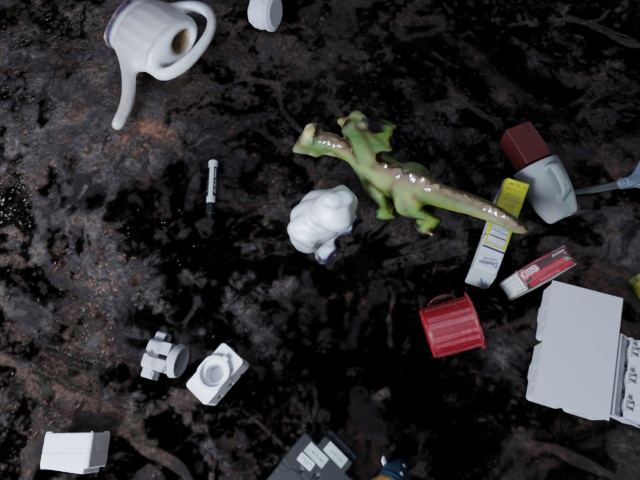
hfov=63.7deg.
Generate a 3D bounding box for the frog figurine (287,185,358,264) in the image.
[{"bbox_3d":[0.003,-0.045,0.894,0.138,0.124,0.157,-36,-22,-8],"label":"frog figurine"}]

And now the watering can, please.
[{"bbox_3d":[-0.382,-0.409,1.119,0.226,0.351,0.102,34,-15,19],"label":"watering can"}]

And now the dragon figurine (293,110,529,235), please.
[{"bbox_3d":[0.121,-0.119,0.843,0.413,0.123,0.239,18,-13,40],"label":"dragon figurine"}]
